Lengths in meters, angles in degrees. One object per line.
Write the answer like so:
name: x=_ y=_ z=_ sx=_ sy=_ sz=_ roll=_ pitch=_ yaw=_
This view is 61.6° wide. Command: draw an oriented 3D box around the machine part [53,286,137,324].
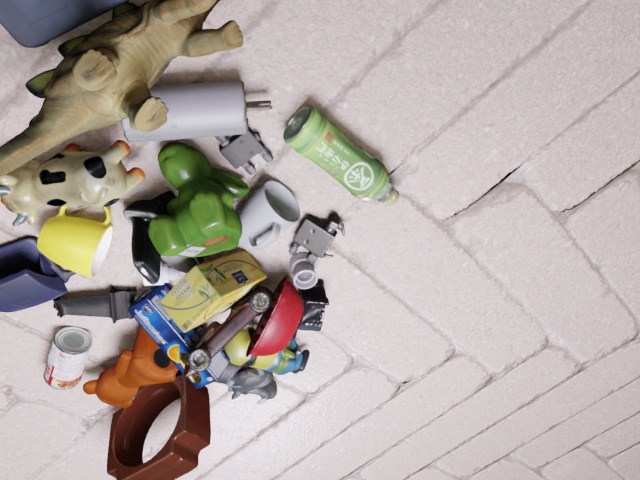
machine part: x=-0.401 y=0.116 z=0.961 sx=0.139 sy=0.039 sz=0.084 roll=2 pitch=131 yaw=-15

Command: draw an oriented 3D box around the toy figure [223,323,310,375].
toy figure: x=-0.106 y=0.221 z=1.066 sx=0.180 sy=0.089 sz=0.082 roll=29 pitch=111 yaw=-26

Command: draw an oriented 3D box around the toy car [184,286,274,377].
toy car: x=-0.161 y=0.154 z=0.924 sx=0.202 sy=0.089 sz=0.053 roll=-42 pitch=93 yaw=-16

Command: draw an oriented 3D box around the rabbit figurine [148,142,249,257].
rabbit figurine: x=-0.176 y=-0.071 z=0.805 sx=0.121 sy=0.170 sz=0.159 roll=-30 pitch=163 yaw=28

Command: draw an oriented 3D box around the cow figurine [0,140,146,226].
cow figurine: x=-0.365 y=-0.079 z=0.762 sx=0.195 sy=0.127 sz=0.085 roll=2 pitch=128 yaw=21

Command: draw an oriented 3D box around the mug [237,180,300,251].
mug: x=-0.094 y=-0.026 z=0.880 sx=0.080 sy=0.110 sz=0.107 roll=26 pitch=132 yaw=-37

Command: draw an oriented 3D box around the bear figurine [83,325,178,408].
bear figurine: x=-0.352 y=0.240 z=1.034 sx=0.196 sy=0.132 sz=0.120 roll=-31 pitch=127 yaw=34

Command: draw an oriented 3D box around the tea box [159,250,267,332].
tea box: x=-0.173 y=0.081 z=0.899 sx=0.098 sy=0.169 sz=0.068 roll=-43 pitch=82 yaw=18

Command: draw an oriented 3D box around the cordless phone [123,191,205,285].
cordless phone: x=-0.238 y=0.023 z=0.833 sx=0.089 sy=0.184 sz=0.146 roll=-28 pitch=127 yaw=4

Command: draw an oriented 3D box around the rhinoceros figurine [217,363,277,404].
rhinoceros figurine: x=-0.168 y=0.281 z=1.109 sx=0.190 sy=0.073 sz=0.112 roll=26 pitch=116 yaw=-27

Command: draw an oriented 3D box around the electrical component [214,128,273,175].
electrical component: x=-0.120 y=-0.145 z=0.833 sx=0.063 sy=0.021 sz=0.094 roll=-34 pitch=124 yaw=14

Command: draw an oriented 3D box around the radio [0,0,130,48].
radio: x=-0.290 y=-0.332 z=0.628 sx=0.230 sy=0.073 sz=0.131 roll=-23 pitch=128 yaw=8

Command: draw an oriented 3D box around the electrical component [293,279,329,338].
electrical component: x=-0.023 y=0.140 z=1.033 sx=0.048 sy=0.075 sz=0.119 roll=6 pitch=121 yaw=-15

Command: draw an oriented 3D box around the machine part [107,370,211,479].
machine part: x=-0.316 y=0.375 z=1.067 sx=0.201 sy=0.202 sz=0.087 roll=-31 pitch=129 yaw=12

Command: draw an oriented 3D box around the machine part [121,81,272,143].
machine part: x=-0.189 y=-0.180 z=0.757 sx=0.243 sy=0.079 sz=0.079 roll=-6 pitch=127 yaw=-8

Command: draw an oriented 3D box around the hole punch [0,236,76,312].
hole punch: x=-0.491 y=0.072 z=0.880 sx=0.142 sy=0.092 sz=0.115 roll=-22 pitch=131 yaw=0

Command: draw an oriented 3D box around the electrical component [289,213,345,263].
electrical component: x=-0.002 y=-0.004 z=0.952 sx=0.078 sy=0.045 sz=0.102 roll=28 pitch=117 yaw=4

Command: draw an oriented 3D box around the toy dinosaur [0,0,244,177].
toy dinosaur: x=-0.254 y=-0.190 z=0.637 sx=0.471 sy=0.199 sz=0.104 roll=-44 pitch=129 yaw=-19

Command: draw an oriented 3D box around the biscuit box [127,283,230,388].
biscuit box: x=-0.254 y=0.174 z=0.976 sx=0.063 sy=0.059 sz=0.202 roll=-27 pitch=107 yaw=29
